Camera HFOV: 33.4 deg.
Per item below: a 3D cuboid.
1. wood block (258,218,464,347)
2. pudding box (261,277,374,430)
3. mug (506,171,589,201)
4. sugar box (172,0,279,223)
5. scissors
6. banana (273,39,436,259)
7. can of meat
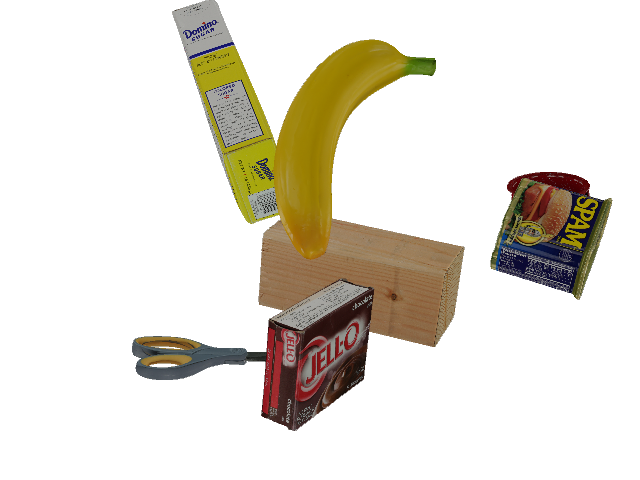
[{"bbox_3d":[0.044,0.040,1.186,0.206,0.091,0.090,13,24,17],"label":"wood block"},{"bbox_3d":[-0.001,0.091,0.876,0.039,0.090,0.113,18,26,26],"label":"pudding box"},{"bbox_3d":[0.273,-0.030,1.245,0.117,0.081,0.093,-22,28,-36],"label":"mug"},{"bbox_3d":[-0.073,-0.108,0.878,0.048,0.176,0.093,-18,-36,-3],"label":"sugar box"},{"bbox_3d":[-0.095,0.121,1.059,0.202,0.016,0.096,6,17,9],"label":"scissors"},{"bbox_3d":[0.010,-0.073,0.687,0.070,0.197,0.037,22,-35,14],"label":"banana"},{"bbox_3d":[0.209,-0.005,0.967,0.084,0.057,0.102,17,47,17],"label":"can of meat"}]
